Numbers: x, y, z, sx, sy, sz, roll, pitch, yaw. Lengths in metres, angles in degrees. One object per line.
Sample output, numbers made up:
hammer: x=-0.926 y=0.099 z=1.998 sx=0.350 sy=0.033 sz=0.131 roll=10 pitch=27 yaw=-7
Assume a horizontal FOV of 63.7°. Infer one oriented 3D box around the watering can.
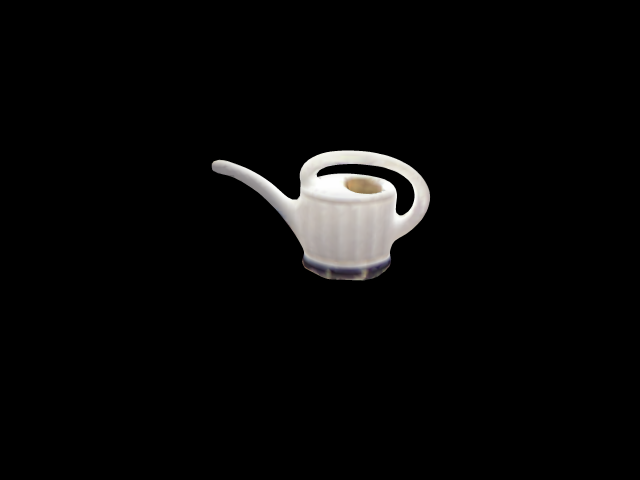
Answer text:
watering can: x=0.003 y=-0.043 z=0.850 sx=0.347 sy=0.220 sz=0.106 roll=2 pitch=28 yaw=3
